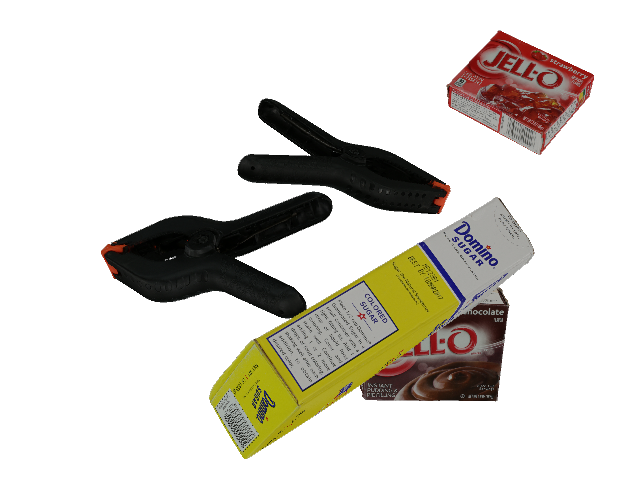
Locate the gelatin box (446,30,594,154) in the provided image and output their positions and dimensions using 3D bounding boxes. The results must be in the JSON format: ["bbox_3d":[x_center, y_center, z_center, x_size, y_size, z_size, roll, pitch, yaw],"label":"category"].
[{"bbox_3d":[0.155,-0.117,0.832,0.089,0.073,0.030,33,-26,24],"label":"gelatin box"}]

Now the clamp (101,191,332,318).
[{"bbox_3d":[-0.073,0.005,0.781,0.172,0.039,0.120,5,37,21],"label":"clamp"}]

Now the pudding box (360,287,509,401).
[{"bbox_3d":[0.090,0.082,0.859,0.113,0.090,0.039,0,26,-5],"label":"pudding box"}]

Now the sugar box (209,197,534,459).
[{"bbox_3d":[0.029,0.046,0.576,0.175,0.048,0.093,-26,-14,-30],"label":"sugar box"}]

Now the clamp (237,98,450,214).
[{"bbox_3d":[0.021,-0.068,1.024,0.210,0.036,0.164,22,29,1],"label":"clamp"}]
